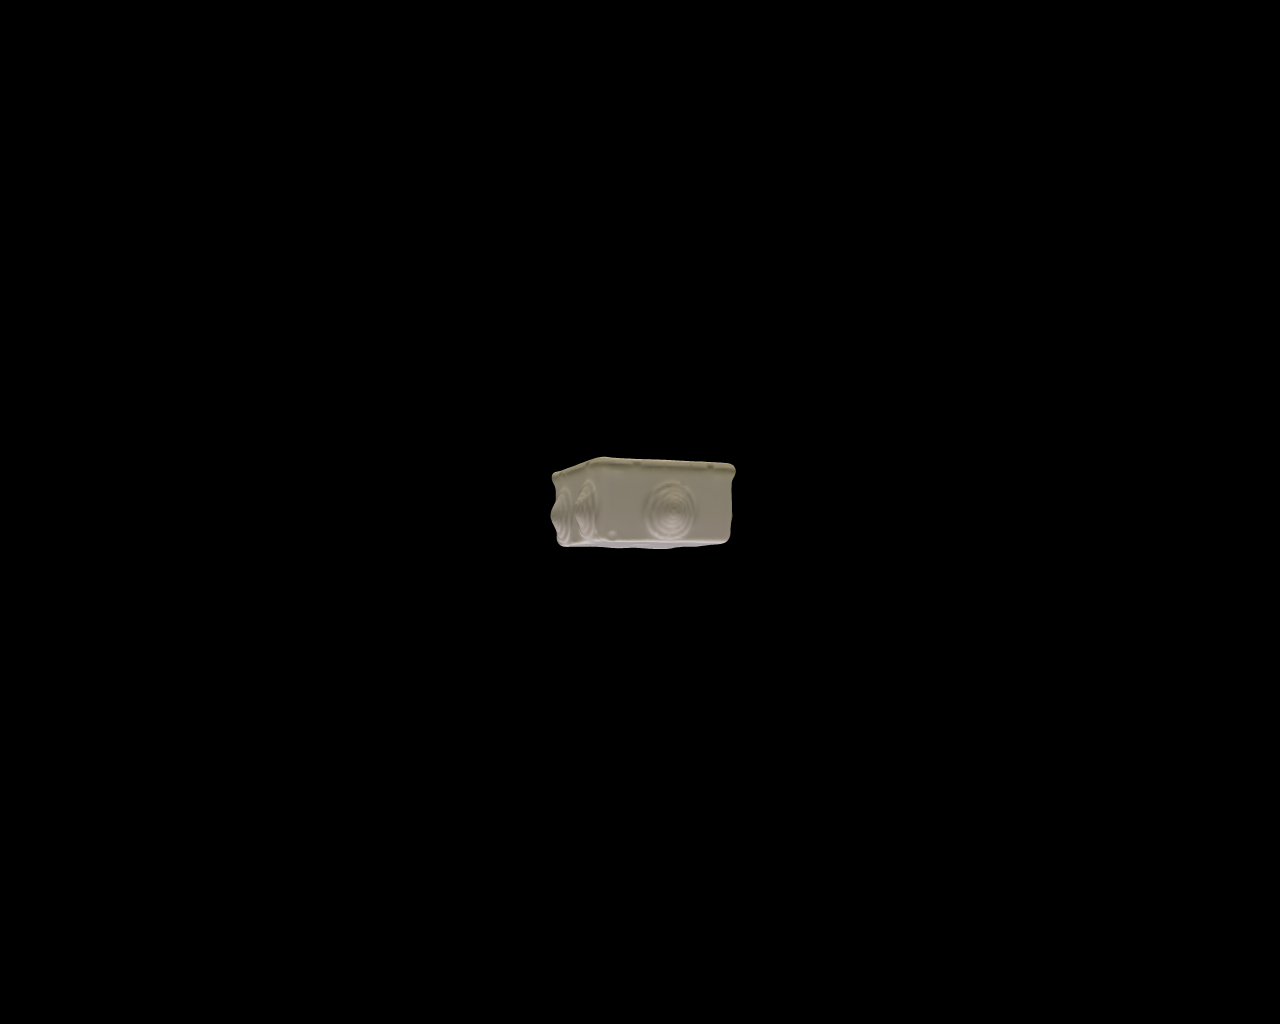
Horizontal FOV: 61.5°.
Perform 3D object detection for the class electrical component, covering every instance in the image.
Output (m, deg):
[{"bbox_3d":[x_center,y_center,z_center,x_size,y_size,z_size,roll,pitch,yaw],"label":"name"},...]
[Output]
[{"bbox_3d":[0.001,-0.003,0.650,0.100,0.048,0.099,2,-5,-24],"label":"electrical component"}]
